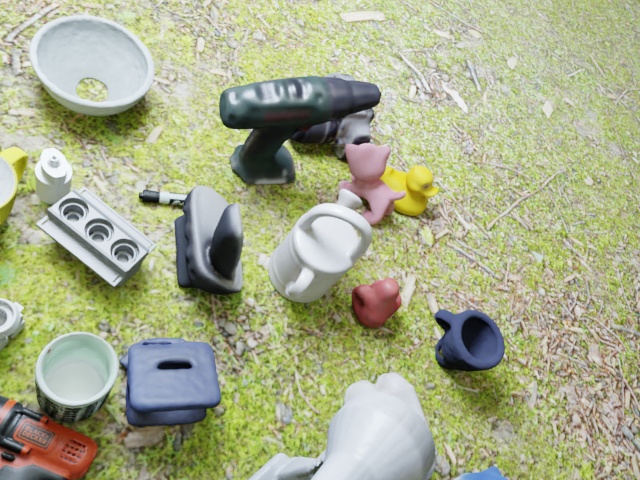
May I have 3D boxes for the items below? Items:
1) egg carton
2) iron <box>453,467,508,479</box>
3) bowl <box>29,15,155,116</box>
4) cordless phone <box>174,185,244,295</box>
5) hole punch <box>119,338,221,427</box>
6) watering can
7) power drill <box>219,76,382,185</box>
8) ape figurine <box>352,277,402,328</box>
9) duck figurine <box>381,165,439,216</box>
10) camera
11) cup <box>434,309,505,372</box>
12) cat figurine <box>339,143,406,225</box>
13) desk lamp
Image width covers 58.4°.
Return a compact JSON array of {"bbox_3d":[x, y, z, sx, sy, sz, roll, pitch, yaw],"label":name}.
[{"bbox_3d":[0.093,0.261,0.780,0.107,0.069,0.150,-9,68,-29],"label":"egg carton"},{"bbox_3d":[0.183,0.384,0.714,0.259,0.141,0.118,-20,74,-33],"label":"iron"},{"bbox_3d":[-0.332,-0.241,0.838,0.168,0.074,0.167,12,60,-20],"label":"bowl"},{"bbox_3d":[-0.129,-0.019,0.751,0.094,0.184,0.147,-2,65,-27],"label":"cordless phone"},{"bbox_3d":[-0.179,0.164,0.686,0.109,0.091,0.101,3,63,-24],"label":"hole punch"},{"bbox_3d":[0.005,0.002,0.799,0.101,0.193,0.173,14,59,-18],"label":"watering can"},{"bbox_3d":[-0.047,-0.168,0.856,0.230,0.208,0.075,-5,66,-28],"label":"power drill"},{"bbox_3d":[0.091,0.086,0.859,0.078,0.092,0.076,30,55,-9],"label":"ape figurine"},{"bbox_3d":[0.157,-0.099,0.994,0.104,0.086,0.078,36,54,-4],"label":"duck figurine"},{"bbox_3d":[0.012,-0.219,0.978,0.137,0.100,0.143,-5,67,-28],"label":"camera"},{"bbox_3d":[0.208,0.157,0.877,0.118,0.094,0.092,36,54,-4],"label":"cup"},{"bbox_3d":[0.088,-0.104,0.944,0.128,0.117,0.067,47,54,4],"label":"cat figurine"},{"bbox_3d":[0.006,0.279,0.639,0.204,0.213,0.118,-34,82,-35],"label":"desk lamp"}]
